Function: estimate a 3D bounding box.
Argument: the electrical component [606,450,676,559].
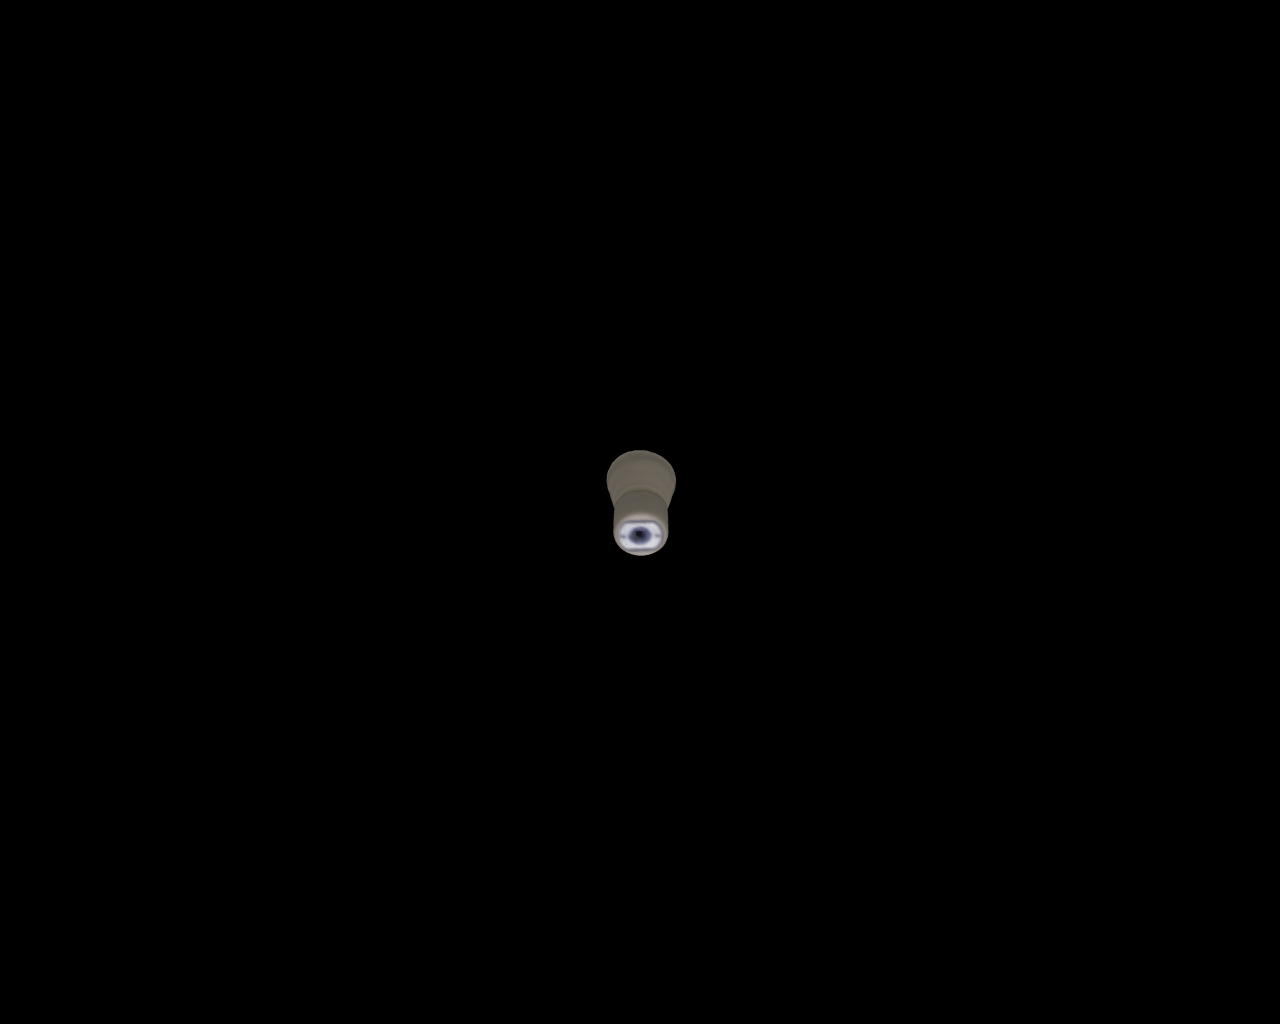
[{"bbox_3d":[0.001,-0.003,0.650,0.044,0.044,0.065,0,35,0],"label":"electrical component"}]
